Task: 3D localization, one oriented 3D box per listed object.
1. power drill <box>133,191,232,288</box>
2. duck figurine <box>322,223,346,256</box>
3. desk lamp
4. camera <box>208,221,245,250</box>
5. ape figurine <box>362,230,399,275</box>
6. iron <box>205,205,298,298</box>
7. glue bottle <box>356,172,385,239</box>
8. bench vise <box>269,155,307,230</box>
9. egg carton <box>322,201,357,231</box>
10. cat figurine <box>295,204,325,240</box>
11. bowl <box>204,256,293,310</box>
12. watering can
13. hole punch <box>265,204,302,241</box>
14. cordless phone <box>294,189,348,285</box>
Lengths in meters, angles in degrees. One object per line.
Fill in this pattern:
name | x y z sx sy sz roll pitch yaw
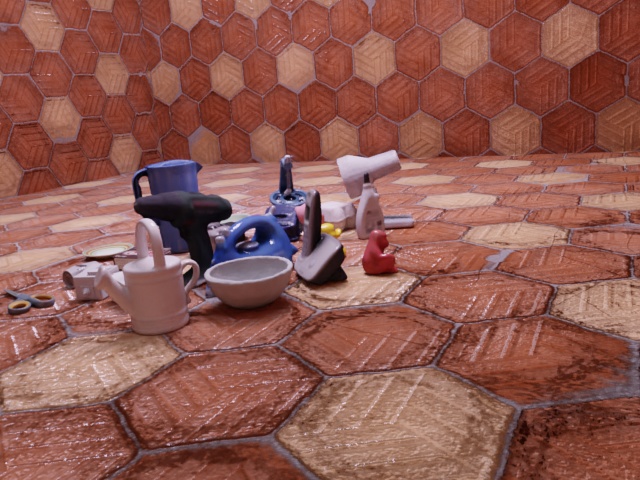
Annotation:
power drill | -0.283 -0.007 1.235 0.075 0.208 0.230 7 18 40
duck figurine | 0.012 0.005 1.339 0.105 0.086 0.077 -15 17 -35
desk lamp | 0.155 -0.142 1.615 0.203 0.214 0.118 -4 14 6
camera | -0.253 -0.012 1.469 0.142 0.101 0.137 8 19 43
ape figurine | 0.125 0.023 1.211 0.076 0.092 0.078 -4 14 2
iron | -0.161 0.017 1.234 0.118 0.141 0.259 4 17 33
glue bottle | 0.129 -0.092 1.507 0.078 0.173 0.037 -11 15 -24
bench vise | -0.111 -0.146 1.712 0.122 0.220 0.206 -14 16 -32
egg carton | 0.037 -0.069 1.663 0.107 0.069 0.149 -17 18 -39
cat figurine | -0.018 -0.053 1.518 0.067 0.118 0.127 -11 15 -24
bowl | -0.131 0.087 1.081 0.167 0.075 0.167 -5 14 1
watering can | -0.297 0.060 0.996 0.100 0.194 0.173 5 17 34
hole punch | -0.105 -0.047 1.577 0.108 0.091 0.101 -2 14 13
cordless phone | -0.005 -0.009 1.192 0.094 0.185 0.147 -10 15 -19
